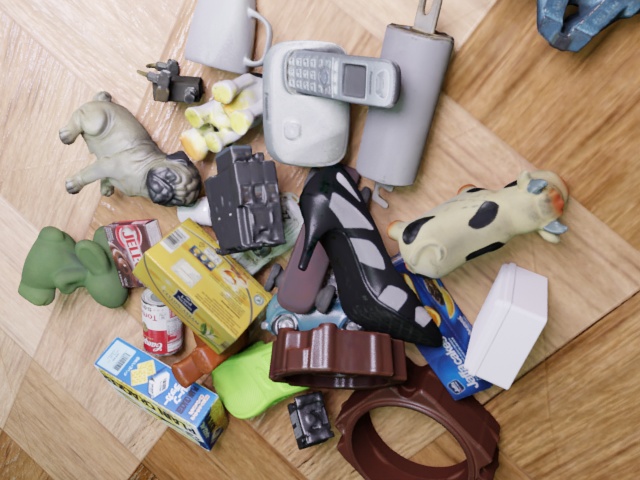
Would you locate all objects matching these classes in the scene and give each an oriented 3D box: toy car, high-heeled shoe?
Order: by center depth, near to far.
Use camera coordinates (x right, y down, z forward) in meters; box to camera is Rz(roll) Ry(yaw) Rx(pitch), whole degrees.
[{"bbox_3d":[0.070,0.022,0.655,0.248,0.145,0.086,35,150,-23],"label":"high-heeled shoe"},{"bbox_3d":[-0.001,-0.002,0.696,0.089,0.053,0.202,19,83,2],"label":"toy car"},{"bbox_3d":[0.000,0.085,0.749,0.162,0.109,0.103,-3,89,15],"label":"toy car"},{"bbox_3d":[-0.092,0.003,0.782,0.202,0.056,0.073,-35,94,33],"label":"toy car"}]

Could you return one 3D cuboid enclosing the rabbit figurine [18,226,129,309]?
[{"bbox_3d":[-0.409,0.048,0.944,0.170,0.121,0.159,26,115,-7],"label":"rabbit figurine"}]

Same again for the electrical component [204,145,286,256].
[{"bbox_3d":[-0.100,-0.050,0.688,0.115,0.058,0.134,-14,85,57],"label":"electrical component"}]

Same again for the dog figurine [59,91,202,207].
[{"bbox_3d":[-0.258,-0.133,0.781,0.191,0.121,0.172,1,103,17],"label":"dog figurine"}]

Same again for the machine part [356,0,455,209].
[{"bbox_3d":[0.094,-0.152,0.614,0.079,0.079,0.243,21,120,17],"label":"machine part"}]

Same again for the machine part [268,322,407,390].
[{"bbox_3d":[0.021,0.152,0.678,0.179,0.179,0.056,-11,63,29],"label":"machine part"}]

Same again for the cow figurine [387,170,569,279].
[{"bbox_3d":[0.181,-0.021,0.595,0.195,0.127,0.085,-26,102,2],"label":"cow figurine"}]

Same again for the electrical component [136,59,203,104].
[{"bbox_3d":[-0.199,-0.212,0.723,0.078,0.102,0.045,2,118,-2],"label":"electrical component"}]

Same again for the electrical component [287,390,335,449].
[{"bbox_3d":[-0.019,0.284,0.841,0.119,0.048,0.075,121,136,-63],"label":"electrical component"}]

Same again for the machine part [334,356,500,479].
[{"bbox_3d":[0.137,0.286,0.776,0.201,0.087,0.201,46,122,3],"label":"machine part"}]

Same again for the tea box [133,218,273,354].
[{"bbox_3d":[-0.163,0.064,0.756,0.169,0.098,0.068,46,136,-3],"label":"tea box"}]

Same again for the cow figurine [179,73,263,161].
[{"bbox_3d":[-0.122,-0.164,0.715,0.167,0.098,0.068,-19,107,50],"label":"cow figurine"}]

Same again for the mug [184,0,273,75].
[{"bbox_3d":[-0.109,-0.264,0.664,0.110,0.081,0.107,19,108,21],"label":"mug"}]

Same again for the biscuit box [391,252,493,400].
[{"bbox_3d":[0.152,0.109,0.707,0.063,0.059,0.202,-33,94,33],"label":"biscuit box"}]

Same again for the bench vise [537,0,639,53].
[{"bbox_3d":[0.239,-0.295,0.457,0.224,0.129,0.240,33,129,11],"label":"bench vise"}]

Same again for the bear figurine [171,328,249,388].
[{"bbox_3d":[-0.200,0.104,0.829,0.120,0.132,0.196,-34,91,43],"label":"bear figurine"}]

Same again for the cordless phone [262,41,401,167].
[{"bbox_3d":[0.019,-0.146,0.608,0.184,0.089,0.146,25,122,43],"label":"cordless phone"}]
